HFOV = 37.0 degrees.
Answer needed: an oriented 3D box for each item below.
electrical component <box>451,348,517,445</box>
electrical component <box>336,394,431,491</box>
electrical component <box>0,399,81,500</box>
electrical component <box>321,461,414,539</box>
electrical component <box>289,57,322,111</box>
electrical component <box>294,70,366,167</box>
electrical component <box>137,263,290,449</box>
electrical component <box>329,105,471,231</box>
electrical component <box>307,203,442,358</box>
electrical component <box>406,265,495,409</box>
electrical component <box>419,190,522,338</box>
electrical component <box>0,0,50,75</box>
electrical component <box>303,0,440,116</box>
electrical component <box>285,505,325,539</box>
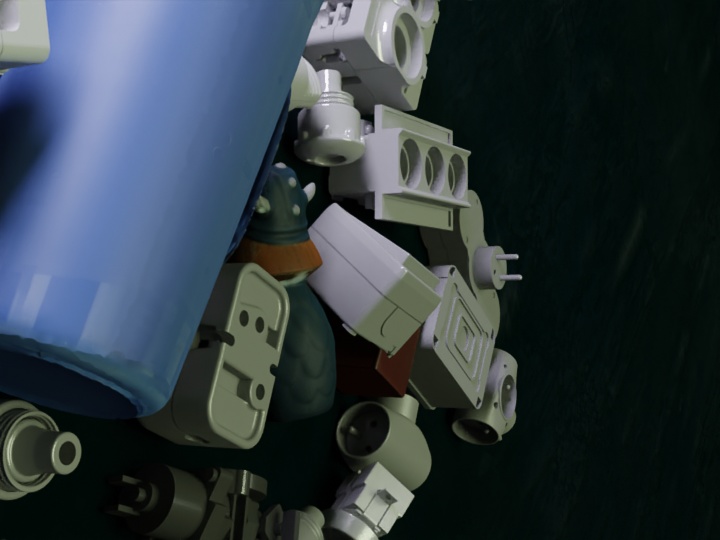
[{"bbox_3d":[0.118,0.124,0.972,0.079,0.044,0.077,61,39,-42],"label":"electrical component"},{"bbox_3d":[0.022,0.114,0.794,0.077,0.043,0.079,48,48,-50],"label":"electrical component"},{"bbox_3d":[-0.149,0.077,0.461,0.043,0.062,0.043,7,82,-61],"label":"electrical component"},{"bbox_3d":[0.001,0.170,0.743,0.048,0.066,0.055,44,51,-7],"label":"electrical component"},{"bbox_3d":[-0.055,-0.118,0.663,0.081,0.043,0.043,-14,101,-61],"label":"electrical component"},{"bbox_3d":[-0.021,-0.103,0.726,0.048,0.048,0.062,23,62,-59],"label":"electrical component"},{"bbox_3d":[-0.083,0.046,0.587,0.054,0.059,0.095,44,51,-53],"label":"electrical component"},{"bbox_3d":[0.030,-0.072,0.797,0.121,0.063,0.078,4,85,-62],"label":"electrical component"},{"bbox_3d":[0.000,0.000,0.712,0.061,0.096,0.062,-48,146,3],"label":"electrical component"},{"bbox_3d":[0.057,0.054,0.848,0.113,0.057,0.078,53,44,-47],"label":"electrical component"},{"bbox_3d":[0.102,-0.002,0.915,0.052,0.074,0.138,-43,126,-54],"label":"electrical component"},{"bbox_3d":[-0.166,-0.099,0.407,0.056,0.089,0.050,-15,102,-61],"label":"electrical component"},{"bbox_3d":[0.017,-0.199,0.780,0.089,0.062,0.150,47,49,-51],"label":"electrical component"},{"bbox_3d":[-0.043,0.171,0.672,0.062,0.043,0.043,-41,124,-56],"label":"electrical component"}]
